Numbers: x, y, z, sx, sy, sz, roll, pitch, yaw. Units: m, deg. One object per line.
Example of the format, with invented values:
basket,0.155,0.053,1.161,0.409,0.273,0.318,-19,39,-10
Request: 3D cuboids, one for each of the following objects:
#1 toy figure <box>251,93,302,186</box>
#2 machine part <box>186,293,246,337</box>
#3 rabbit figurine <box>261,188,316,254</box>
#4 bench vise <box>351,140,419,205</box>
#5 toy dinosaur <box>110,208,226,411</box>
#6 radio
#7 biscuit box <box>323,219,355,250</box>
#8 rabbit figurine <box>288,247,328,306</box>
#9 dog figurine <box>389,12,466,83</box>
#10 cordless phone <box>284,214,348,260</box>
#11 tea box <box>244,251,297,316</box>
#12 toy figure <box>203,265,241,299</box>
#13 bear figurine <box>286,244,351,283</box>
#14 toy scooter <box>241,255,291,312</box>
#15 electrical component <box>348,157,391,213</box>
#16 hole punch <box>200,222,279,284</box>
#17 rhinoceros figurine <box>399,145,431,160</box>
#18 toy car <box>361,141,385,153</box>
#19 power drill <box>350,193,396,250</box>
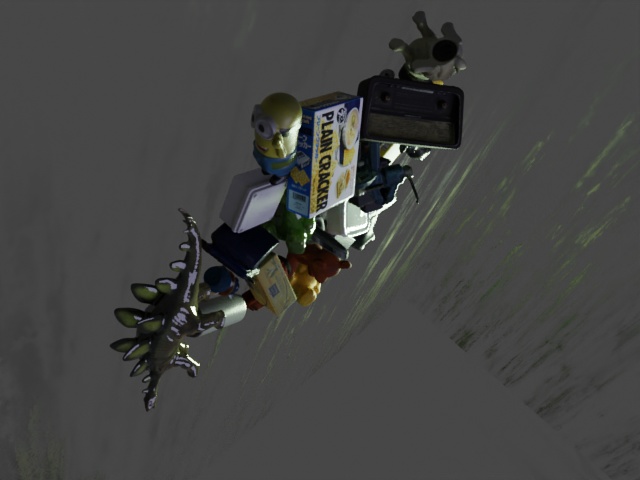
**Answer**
toy figure,-0.075,-0.177,0.939,0.089,0.082,0.180,-53,161,-26
machine part,-0.250,0.174,1.267,0.079,0.079,0.243,-55,161,20
rabbit figurine,-0.052,-0.078,1.154,0.159,0.121,0.170,-43,147,-29
bench vise,0.115,-0.177,1.253,0.240,0.224,0.129,84,4,-48
toy dinosaur,-0.287,0.148,1.040,0.198,0.105,0.470,-1,119,-50
radio,0.188,-0.266,1.132,0.073,0.229,0.131,-155,-112,-70
biscuit box,0.045,-0.007,1.619,0.063,0.059,0.202,-51,162,4
rabbit figurine,-0.018,0.094,1.586,0.173,0.122,0.162,-53,167,13
dog figurine,0.245,-0.370,1.159,0.121,0.172,0.190,-39,156,5
cordless phone,-0.003,-0.003,1.306,0.089,0.184,0.146,-48,163,-18
tea box,-0.128,0.088,1.253,0.068,0.098,0.169,-43,137,-21
toy figure,-0.218,0.092,1.206,0.064,0.058,0.154,-41,167,-4
bear figurine,-0.010,0.067,1.406,0.120,0.196,0.131,0,113,-29
toy scooter,-0.151,0.125,1.403,0.135,0.075,0.183,-38,164,-44
electrical component,0.131,-0.141,1.402,0.115,0.058,0.134,-18,117,-21
hole punch,-0.155,0.011,1.072,0.092,0.142,0.116,-51,176,13
rhinoceros figurine,0.204,-0.248,1.266,0.073,0.112,0.190,-18,158,22
toy car,0.167,-0.278,1.353,0.202,0.053,0.089,-44,159,-11
power drill,0.145,-0.066,1.725,0.232,0.086,0.207,-37,152,-39
